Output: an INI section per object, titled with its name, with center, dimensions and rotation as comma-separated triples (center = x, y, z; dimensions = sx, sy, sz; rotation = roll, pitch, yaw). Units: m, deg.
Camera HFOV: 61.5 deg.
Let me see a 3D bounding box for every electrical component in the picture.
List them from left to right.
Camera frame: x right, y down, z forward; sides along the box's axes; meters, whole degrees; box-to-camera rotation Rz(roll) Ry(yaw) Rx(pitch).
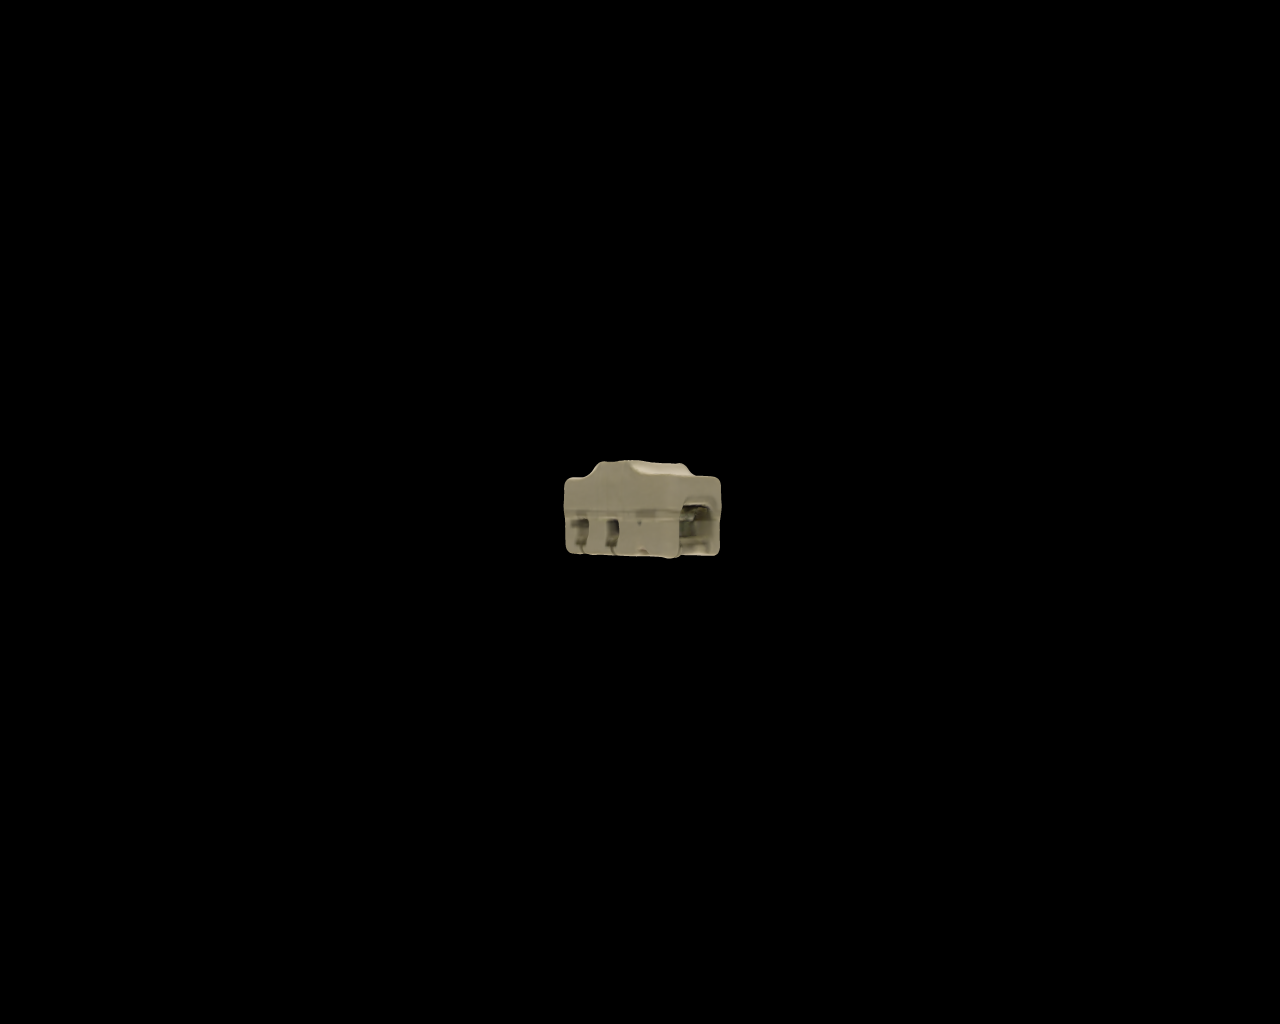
[electrical component]
center = 0.001, -0.003, 0.650
dimensions = 0.089, 0.055, 0.050
rotation = 0, 0, 44
